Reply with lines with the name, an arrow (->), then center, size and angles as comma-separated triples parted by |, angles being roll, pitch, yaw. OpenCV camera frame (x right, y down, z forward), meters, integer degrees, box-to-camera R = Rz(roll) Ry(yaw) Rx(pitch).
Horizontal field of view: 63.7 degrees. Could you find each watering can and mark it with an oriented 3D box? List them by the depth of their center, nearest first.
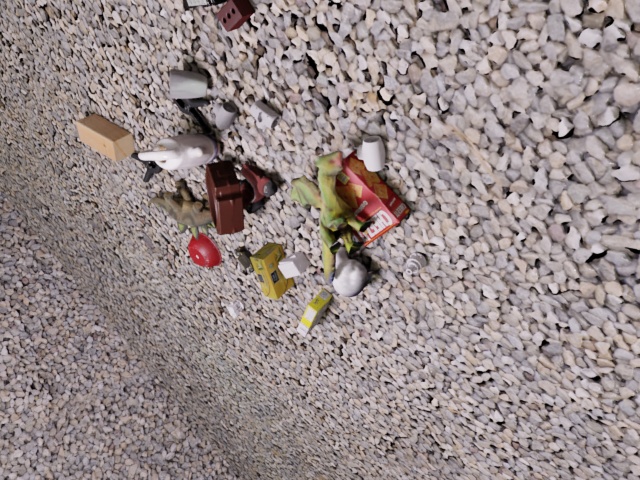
watering can -> -0.396, -0.268, 1.565 | 0.348, 0.226, 0.103 | 6, 108, 39

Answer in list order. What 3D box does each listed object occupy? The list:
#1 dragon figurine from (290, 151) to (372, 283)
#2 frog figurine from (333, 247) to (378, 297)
dragon figurine -> 0.004, -0.069, 1.371 | 0.246, 0.123, 0.401 | 52, 145, 23
frog figurine -> 0.066, 0.087, 1.516 | 0.159, 0.124, 0.136 | 40, 161, -9
